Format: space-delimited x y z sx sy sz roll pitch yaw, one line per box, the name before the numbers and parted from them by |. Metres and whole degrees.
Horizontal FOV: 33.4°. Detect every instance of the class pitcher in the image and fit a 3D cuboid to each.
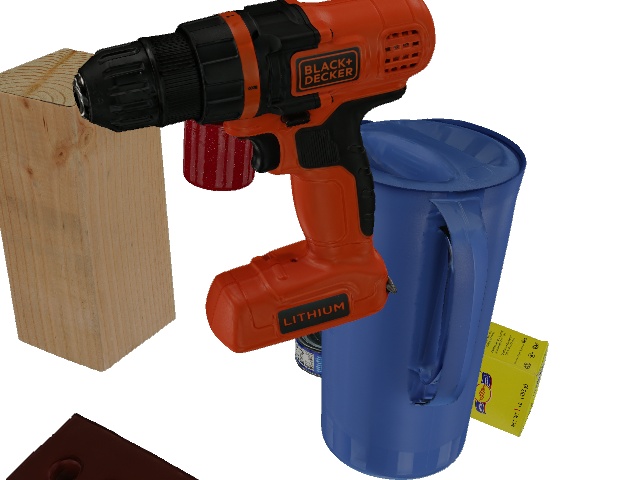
pitcher | 0.062 0.047 0.735 0.145 0.243 0.149 18 30 26

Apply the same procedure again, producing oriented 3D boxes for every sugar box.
sugar box | 0.103 0.099 0.927 0.176 0.093 0.048 18 47 15

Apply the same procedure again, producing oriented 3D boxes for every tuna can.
tuna can | 0.015 0.109 1.133 0.086 0.034 0.086 -1 28 0

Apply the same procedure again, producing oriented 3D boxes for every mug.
mug | -0.110 -0.112 1.204 0.093 0.081 0.117 10 27 7

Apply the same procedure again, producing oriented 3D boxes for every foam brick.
foam brick | -0.085 0.119 0.438 0.078 0.051 0.052 21 45 26

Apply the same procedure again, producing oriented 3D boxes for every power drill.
power drill | -0.028 -0.032 0.560 0.184 0.188 0.057 -14 38 -18

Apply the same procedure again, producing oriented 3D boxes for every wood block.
wood block | -0.173 -0.022 0.777 0.090 0.206 0.090 16 32 28
